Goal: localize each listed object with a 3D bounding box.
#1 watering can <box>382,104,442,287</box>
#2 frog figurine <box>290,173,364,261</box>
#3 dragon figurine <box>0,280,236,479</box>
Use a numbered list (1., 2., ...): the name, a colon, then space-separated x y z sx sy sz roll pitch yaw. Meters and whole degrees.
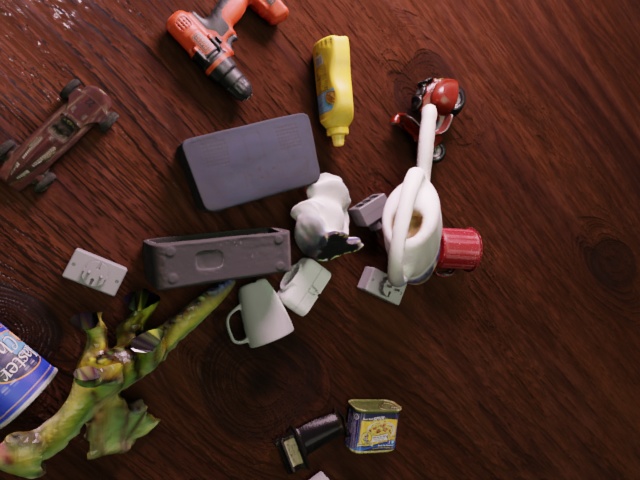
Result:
1. watering can: 0.182 -0.062 0.962 0.104 0.354 0.220 10 -27 18
2. frog figurine: 0.003 -0.048 0.947 0.137 0.162 0.120 7 -38 -42
3. dragon figurine: -0.290 0.218 0.799 0.123 0.238 0.414 29 30 30
